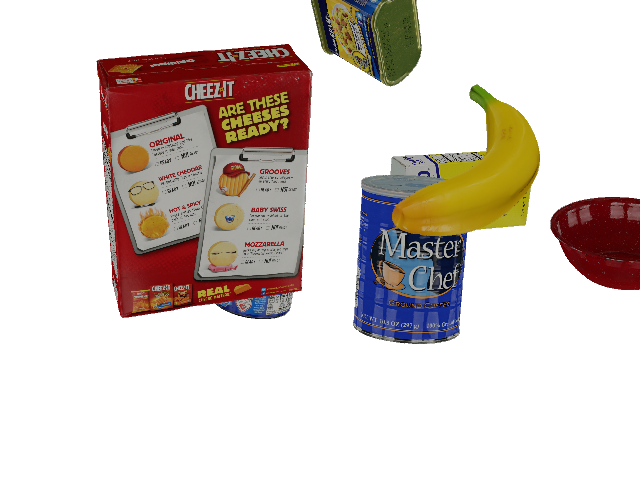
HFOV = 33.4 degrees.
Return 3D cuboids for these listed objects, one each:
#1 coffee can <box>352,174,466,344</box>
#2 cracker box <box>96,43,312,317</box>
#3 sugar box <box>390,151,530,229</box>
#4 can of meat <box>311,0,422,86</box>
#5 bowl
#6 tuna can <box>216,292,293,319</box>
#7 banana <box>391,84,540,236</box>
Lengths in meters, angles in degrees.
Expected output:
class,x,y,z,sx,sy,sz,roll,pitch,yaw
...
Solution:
class,x,y,z,sx,sy,sz,roll,pitch,yaw
coffee can,0.085,0.015,1.002,0.103,0.140,0.103,3,12,-1
cracker box,-0.097,-0.049,0.894,0.164,0.214,0.072,-8,33,-17
sugar box,0.171,-0.059,1.303,0.176,0.093,0.048,-7,24,-21
can of meat,0.043,-0.200,0.971,0.084,0.057,0.102,37,-22,33
bowl,0.330,0.009,1.158,0.162,0.055,0.162,-2,27,1
tuna can,-0.071,0.051,1.126,0.086,0.034,0.086,9,18,-3
banana,0.108,-0.046,0.716,0.070,0.037,0.197,18,35,14
